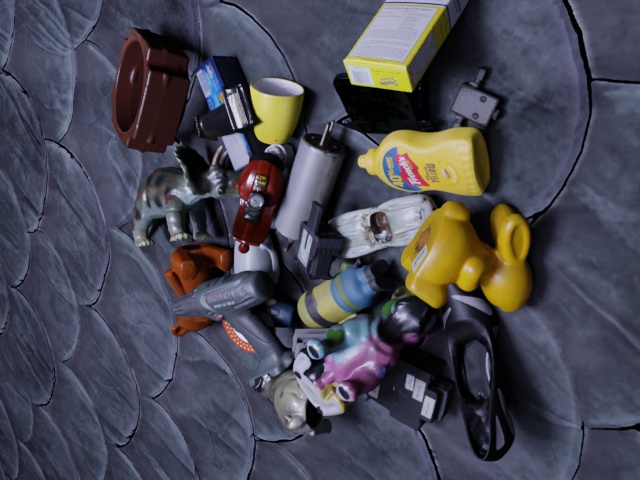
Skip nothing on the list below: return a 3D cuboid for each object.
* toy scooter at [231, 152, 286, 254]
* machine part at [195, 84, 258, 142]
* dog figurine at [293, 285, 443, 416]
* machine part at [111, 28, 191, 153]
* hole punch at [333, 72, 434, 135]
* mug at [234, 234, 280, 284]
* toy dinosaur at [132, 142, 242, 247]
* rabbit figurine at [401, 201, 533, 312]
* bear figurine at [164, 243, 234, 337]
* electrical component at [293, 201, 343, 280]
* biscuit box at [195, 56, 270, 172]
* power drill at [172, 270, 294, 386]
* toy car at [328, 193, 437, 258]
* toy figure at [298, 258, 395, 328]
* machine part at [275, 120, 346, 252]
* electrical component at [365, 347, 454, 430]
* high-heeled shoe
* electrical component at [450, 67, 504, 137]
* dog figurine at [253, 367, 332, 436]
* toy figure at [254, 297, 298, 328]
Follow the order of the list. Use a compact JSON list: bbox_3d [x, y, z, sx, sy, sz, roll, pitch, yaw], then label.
[{"bbox_3d":[-0.110,-0.054,0.910,0.075,0.135,0.183,17,152,-4],"label":"toy scooter"},{"bbox_3d":[-0.159,-0.206,0.903,0.139,0.039,0.084,-16,100,45],"label":"machine part"},{"bbox_3d":[0.081,0.158,0.817,0.108,0.219,0.191,53,149,16],"label":"dog figurine"},{"bbox_3d":[-0.326,-0.283,1.027,0.202,0.087,0.200,50,125,45],"label":"machine part"},{"bbox_3d":[0.095,-0.216,0.771,0.142,0.092,0.115,5,145,31],"label":"hole punch"},{"bbox_3d":[-0.117,0.032,0.998,0.110,0.081,0.107,0,98,55],"label":"mug"},{"bbox_3d":[-0.304,-0.085,1.095,0.405,0.131,0.192,-4,88,43],"label":"toy dinosaur"},{"bbox_3d":[0.217,0.026,0.731,0.173,0.122,0.162,30,103,-5],"label":"rabbit figurine"},{"bbox_3d":[-0.246,0.110,1.089,0.132,0.120,0.195,17,113,51],"label":"bear figurine"},{"bbox_3d":[-0.002,-0.003,0.862,0.075,0.048,0.119,42,124,56],"label":"electrical component"},{"bbox_3d":[-0.152,-0.227,0.964,0.059,0.063,0.202,-23,89,40],"label":"biscuit box"},{"bbox_3d":[-0.147,0.159,0.980,0.232,0.086,0.207,-29,92,34],"label":"power drill"},{"bbox_3d":[0.093,-0.020,0.840,0.202,0.056,0.073,-15,94,39],"label":"toy car"},{"bbox_3d":[0.037,0.089,0.893,0.180,0.089,0.082,-36,41,43],"label":"toy figure"},{"bbox_3d":[-0.018,-0.085,0.894,0.079,0.079,0.243,34,122,25],"label":"machine part"},{"bbox_3d":[0.147,0.237,0.875,0.134,0.058,0.114,23,118,30],"label":"electrical component"},{"bbox_3d":[0.206,0.175,0.755,0.086,0.145,0.248,-28,88,38],"label":"high-heeled shoe"},{"bbox_3d":[0.213,-0.181,0.723,0.063,0.021,0.094,33,120,25],"label":"electrical component"},{"bbox_3d":[-0.068,0.288,0.987,0.191,0.172,0.121,-7,88,31],"label":"dog figurine"},{"bbox_3d":[-0.120,0.126,1.025,0.155,0.058,0.064,13,109,15],"label":"toy figure"}]
